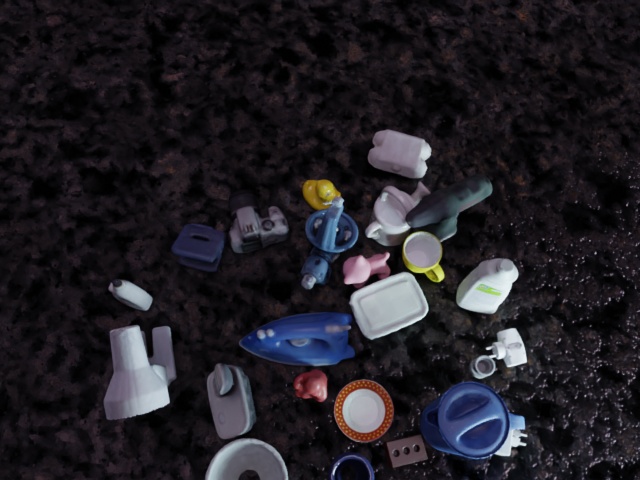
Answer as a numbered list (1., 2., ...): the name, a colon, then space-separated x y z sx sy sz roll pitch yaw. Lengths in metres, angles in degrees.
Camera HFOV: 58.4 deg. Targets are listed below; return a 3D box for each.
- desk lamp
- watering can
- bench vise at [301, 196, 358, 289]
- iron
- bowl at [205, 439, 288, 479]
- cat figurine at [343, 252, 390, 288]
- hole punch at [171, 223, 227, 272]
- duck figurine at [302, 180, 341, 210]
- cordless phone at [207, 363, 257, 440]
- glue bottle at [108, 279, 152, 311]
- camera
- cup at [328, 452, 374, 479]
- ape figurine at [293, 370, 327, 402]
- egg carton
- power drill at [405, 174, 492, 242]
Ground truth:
1. desk lamp: -0.369 0.263 1.166 0.118 0.213 0.203 -11 71 -6
2. watering can: 0.176 -0.070 1.316 0.101 0.194 0.173 29 72 9
3. bench vise: 0.024 0.006 1.270 0.121 0.220 0.207 6 70 1
4. iron: -0.052 0.207 1.236 0.258 0.141 0.118 -3 70 -3
5. bowl: -0.146 0.492 1.164 0.167 0.075 0.167 1 70 -2
6. cat figurine: 0.102 0.061 1.306 0.128 0.118 0.067 -22 72 -9
7. hole punch: -0.279 0.010 1.327 0.108 0.091 0.101 13 70 3
8. duck figurine: 0.006 -0.118 1.386 0.104 0.086 0.077 30 72 9
9. cordless phone: -0.188 0.324 1.165 0.094 0.185 0.147 -17 71 -7
10. glue bottle: -0.421 0.111 1.242 0.078 0.173 0.037 15 70 4
11. camera: -0.156 -0.055 1.350 0.143 0.101 0.137 -16 71 -7
12. cup: 0.056 0.492 1.160 0.091 0.095 0.118 17 70 5
13. ape figurine: -0.015 0.312 1.225 0.076 0.092 0.077 -42 76 -15
14. egg carton: 0.199 -0.213 1.435 0.150 0.069 0.107 15 70 4
15. power drill: 0.279 -0.060 1.308 0.230 0.208 0.075 -31 73 -12
